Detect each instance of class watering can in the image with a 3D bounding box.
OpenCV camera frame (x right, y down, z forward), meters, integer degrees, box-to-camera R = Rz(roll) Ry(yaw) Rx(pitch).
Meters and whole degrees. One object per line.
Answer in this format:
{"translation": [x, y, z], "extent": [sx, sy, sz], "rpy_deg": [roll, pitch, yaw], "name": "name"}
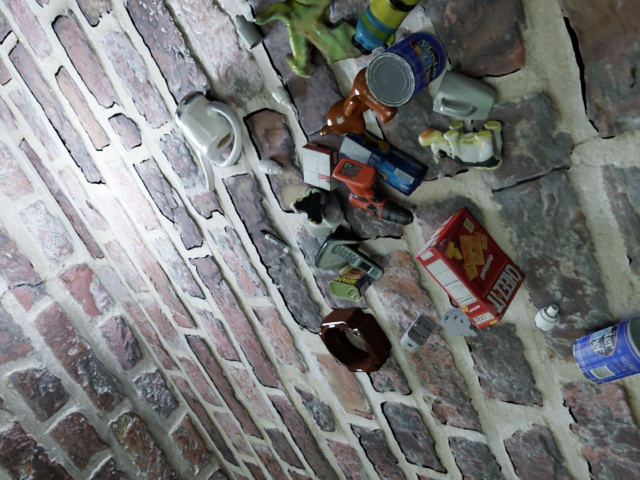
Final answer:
{"translation": [-0.336, -0.292, 1.510], "extent": [0.225, 0.106, 0.341], "rpy_deg": [47, 141, 3], "name": "watering can"}

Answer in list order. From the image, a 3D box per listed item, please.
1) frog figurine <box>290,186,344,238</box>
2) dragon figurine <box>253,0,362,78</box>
{"translation": [0.004, -0.071, 1.406], "extent": [0.138, 0.124, 0.157], "rpy_deg": [12, 165, 25], "name": "frog figurine"}
{"translation": [0.014, -0.484, 1.069], "extent": [0.241, 0.125, 0.404], "rpy_deg": [37, 145, -14], "name": "dragon figurine"}
